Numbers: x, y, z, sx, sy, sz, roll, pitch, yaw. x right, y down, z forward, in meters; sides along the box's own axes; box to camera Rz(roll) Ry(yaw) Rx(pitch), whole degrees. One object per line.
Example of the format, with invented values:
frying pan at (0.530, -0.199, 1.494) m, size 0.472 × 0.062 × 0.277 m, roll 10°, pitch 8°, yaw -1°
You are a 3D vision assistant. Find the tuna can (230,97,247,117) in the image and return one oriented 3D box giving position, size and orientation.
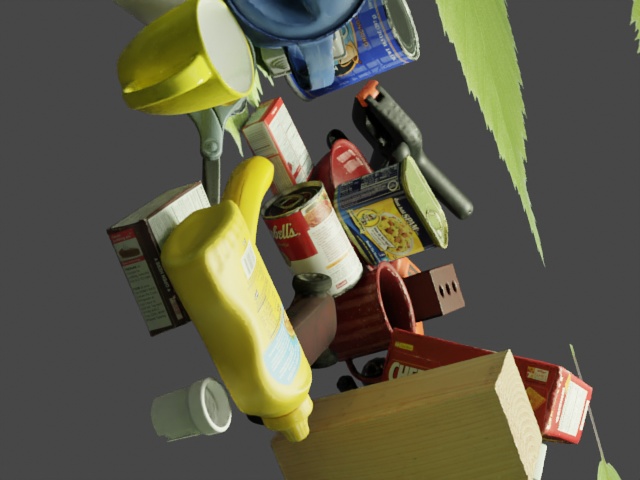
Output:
tuna can at (-0.103, -0.152, 0.989) m, size 0.086 × 0.034 × 0.086 m, roll 49°, pitch 31°, yaw -44°

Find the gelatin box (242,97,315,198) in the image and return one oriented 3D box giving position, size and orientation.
gelatin box at (-0.042, -0.092, 1.095) m, size 0.089 × 0.030 × 0.073 m, roll 64°, pitch 22°, yaw -20°

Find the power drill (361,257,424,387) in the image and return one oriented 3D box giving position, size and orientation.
power drill at (0.087, 0.111, 1.211) m, size 0.184 × 0.057 × 0.187 m, roll 45°, pitch 37°, yaw -56°

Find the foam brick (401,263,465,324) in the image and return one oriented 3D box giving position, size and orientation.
foam brick at (0.120, 0.060, 1.179) m, size 0.078 × 0.051 × 0.053 m, roll -12°, pitch 84°, yaw -64°

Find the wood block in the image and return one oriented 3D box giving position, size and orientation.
wood block at (0.076, 0.174, 0.927) m, size 0.091 × 0.206 × 0.090 m, roll 68°, pitch 22°, yaw -9°

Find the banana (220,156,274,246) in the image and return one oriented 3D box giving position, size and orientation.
banana at (-0.069, -0.022, 0.971) m, size 0.069 × 0.037 × 0.197 m, roll 81°, pitch 11°, yaw -46°

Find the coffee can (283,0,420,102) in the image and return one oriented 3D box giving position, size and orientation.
coffee can at (0.030, -0.231, 1.226) m, size 0.102 × 0.140 × 0.103 m, roll 49°, pitch 31°, yaw -44°

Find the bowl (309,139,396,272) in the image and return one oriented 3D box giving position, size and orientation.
bowl at (0.026, -0.027, 1.172) m, size 0.162 × 0.055 × 0.162 m, roll 49°, pitch 31°, yaw -44°

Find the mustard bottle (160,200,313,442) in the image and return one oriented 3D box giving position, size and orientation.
mustard bottle at (-0.052, 0.072, 0.799) m, size 0.096 × 0.058 × 0.191 m, roll -76°, pitch 145°, yaw -63°

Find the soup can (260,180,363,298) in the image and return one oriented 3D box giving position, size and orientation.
soup can at (-0.007, 0.001, 1.053) m, size 0.102 × 0.069 × 0.068 m, roll 63°, pitch 23°, yaw -21°

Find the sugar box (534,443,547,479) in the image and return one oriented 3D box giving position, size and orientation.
sugar box at (0.216, 0.327, 1.244) m, size 0.093 × 0.048 × 0.176 m, roll -41°, pitch 144°, yaw -68°

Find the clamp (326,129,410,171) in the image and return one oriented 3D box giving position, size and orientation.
clamp at (0.080, -0.056, 1.265) m, size 0.039 × 0.120 × 0.171 m, roll -41°, pitch 120°, yaw -24°

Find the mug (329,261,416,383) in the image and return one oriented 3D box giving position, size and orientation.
mug at (0.045, 0.088, 1.091) m, size 0.093 × 0.082 × 0.117 m, roll 11°, pitch 63°, yaw -66°

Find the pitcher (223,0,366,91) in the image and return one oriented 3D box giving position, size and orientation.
pitcher at (-0.033, -0.232, 1.000) m, size 0.145 × 0.149 × 0.243 m, roll 28°, pitch 1°, yaw -9°

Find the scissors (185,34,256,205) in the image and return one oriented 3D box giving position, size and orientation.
scissors at (-0.111, -0.092, 0.925) m, size 0.016 × 0.096 × 0.202 m, roll 128°, pitch -22°, yaw -80°

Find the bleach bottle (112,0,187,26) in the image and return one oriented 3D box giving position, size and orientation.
bleach bottle at (-0.179, -0.255, 0.852) m, size 0.250 × 0.068 × 0.102 m, roll 28°, pitch 48°, yaw -57°

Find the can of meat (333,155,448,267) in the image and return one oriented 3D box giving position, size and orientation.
can of meat at (0.072, -0.026, 1.087) m, size 0.102 × 0.084 × 0.057 m, roll 55°, pitch 27°, yaw -34°

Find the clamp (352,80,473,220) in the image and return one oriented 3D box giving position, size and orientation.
clamp at (0.085, -0.113, 1.277) m, size 0.036 × 0.165 × 0.209 m, roll -51°, pitch 133°, yaw -16°

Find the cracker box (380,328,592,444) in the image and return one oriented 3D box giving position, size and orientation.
cracker box at (0.171, 0.151, 1.066) m, size 0.213 × 0.164 × 0.072 m, roll 30°, pitch 73°, yaw -65°

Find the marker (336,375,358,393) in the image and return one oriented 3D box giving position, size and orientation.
marker at (0.050, 0.183, 1.111) m, size 0.121 × 0.020 × 0.020 m, roll 57°, pitch 26°, yaw -33°

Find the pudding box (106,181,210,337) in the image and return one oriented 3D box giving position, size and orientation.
pudding box at (-0.112, 0.012, 0.834) m, size 0.090 × 0.039 × 0.113 m, roll 68°, pitch 20°, yaw -11°
